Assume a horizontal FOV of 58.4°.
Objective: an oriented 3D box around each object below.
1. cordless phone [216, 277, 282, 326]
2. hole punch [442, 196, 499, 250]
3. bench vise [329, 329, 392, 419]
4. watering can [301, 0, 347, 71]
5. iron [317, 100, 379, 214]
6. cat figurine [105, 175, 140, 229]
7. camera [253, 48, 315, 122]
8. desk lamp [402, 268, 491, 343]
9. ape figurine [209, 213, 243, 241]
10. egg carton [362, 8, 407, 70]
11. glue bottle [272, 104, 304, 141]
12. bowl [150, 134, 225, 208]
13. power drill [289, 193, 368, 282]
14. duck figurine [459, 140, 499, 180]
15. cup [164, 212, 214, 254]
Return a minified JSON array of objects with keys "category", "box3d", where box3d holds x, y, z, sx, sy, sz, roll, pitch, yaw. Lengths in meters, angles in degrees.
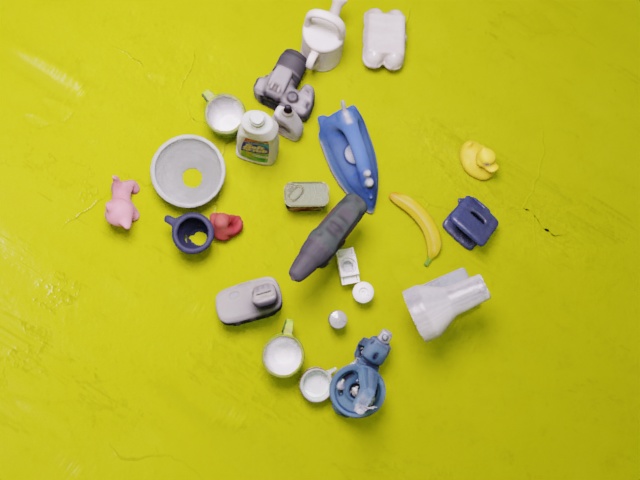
[{"category":"cordless phone","box3d":[-0.154,0.133,1.233,0.147,0.185,0.094,-19,85,-6]},{"category":"hole punch","box3d":[0.356,-0.045,1.339,0.108,0.091,0.101,41,82,1]},{"category":"bench vise","box3d":[0.088,0.287,1.217,0.121,0.219,0.207,11,83,-2]},{"category":"watering can","box3d":[0.009,-0.478,1.310,0.101,0.194,0.173,2,83,-4]},{"category":"iron","box3d":[0.084,-0.191,1.310,0.118,0.141,0.258,-21,85,-6]},{"category":"cat figurine","box3d":[-0.444,-0.081,1.270,0.067,0.117,0.128,-6,84,-4]},{"category":"camera","box3d":[-0.068,-0.371,1.339,0.143,0.100,0.137,25,82,-1]},{"category":"desk lamp","box3d":[0.272,0.132,1.251,0.203,0.213,0.118,-24,86,-6]},{"category":"ape figurine","box3d":[-0.217,-0.037,1.295,0.078,0.092,0.076,36,82,1]},{"category":"egg carton","box3d":[0.155,-0.485,1.384,0.107,0.069,0.150,2,83,-4]},{"category":"glue bottle","box3d":[-0.074,-0.273,1.291,0.078,0.173,0.037,26,82,-1]},{"category":"bowl","box3d":[-0.296,-0.151,1.311,0.167,0.074,0.167,0,84,-4]},{"category":"power drill","box3d":[0.011,0.004,1.248,0.075,0.208,0.230,38,82,1]},{"category":"duck figurine","box3d":[0.383,-0.196,1.360,0.077,0.086,0.104,-37,87,-7]},{"category":"cup","box3d":[-0.291,-0.017,1.286,0.118,0.095,0.092,28,82,0]}]
